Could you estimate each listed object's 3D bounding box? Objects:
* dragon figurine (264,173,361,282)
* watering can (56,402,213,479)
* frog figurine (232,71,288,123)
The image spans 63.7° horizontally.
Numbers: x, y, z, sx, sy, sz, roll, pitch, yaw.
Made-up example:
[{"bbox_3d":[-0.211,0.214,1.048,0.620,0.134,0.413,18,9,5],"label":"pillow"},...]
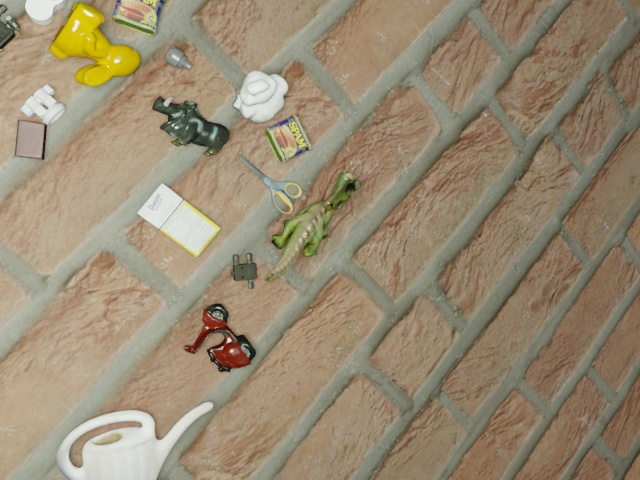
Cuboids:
[{"bbox_3d":[0.004,-0.063,1.247,0.122,0.418,0.239,38,119,-6],"label":"dragon figurine"},{"bbox_3d":[-0.418,0.503,1.201,0.348,0.104,0.223,-4,96,-22],"label":"watering can"},{"bbox_3d":[-0.135,-0.350,1.242,0.138,0.160,0.121,-35,108,-16],"label":"frog figurine"}]
